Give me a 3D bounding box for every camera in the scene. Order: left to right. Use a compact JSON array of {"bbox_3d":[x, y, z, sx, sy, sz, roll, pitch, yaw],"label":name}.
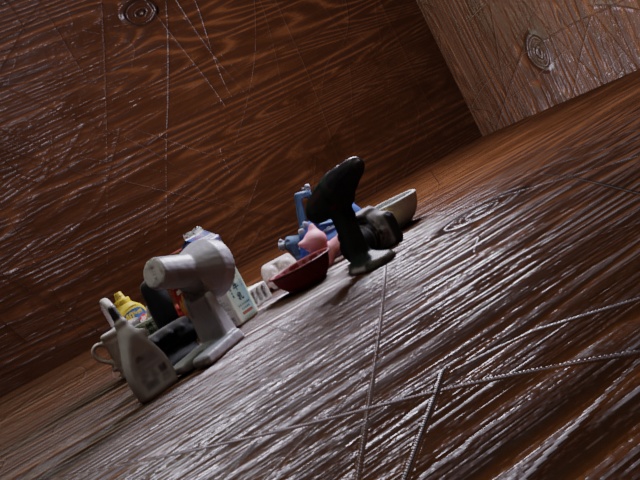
[{"bbox_3d":[0.087,-0.008,1.275,0.142,0.101,0.137,-24,6,42],"label":"camera"}]

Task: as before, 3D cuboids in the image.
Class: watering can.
[{"bbox_3d":[-0.468,0.223,1.383,0.100,0.194,0.173,-24,6,42],"label":"watering can"}]

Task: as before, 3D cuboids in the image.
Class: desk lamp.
[{"bbox_3d":[-0.232,0.112,1.083,0.117,0.213,0.204,-25,5,26],"label":"desk lamp"}]

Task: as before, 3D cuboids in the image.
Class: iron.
[{"bbox_3d":[0.025,-0.026,1.603,0.259,0.141,0.118,-29,5,-20],"label":"iron"}]

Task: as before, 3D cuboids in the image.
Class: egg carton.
[{"bbox_3d":[-0.111,0.087,1.597,0.107,0.069,0.150,-28,4,-4],"label":"egg carton"}]

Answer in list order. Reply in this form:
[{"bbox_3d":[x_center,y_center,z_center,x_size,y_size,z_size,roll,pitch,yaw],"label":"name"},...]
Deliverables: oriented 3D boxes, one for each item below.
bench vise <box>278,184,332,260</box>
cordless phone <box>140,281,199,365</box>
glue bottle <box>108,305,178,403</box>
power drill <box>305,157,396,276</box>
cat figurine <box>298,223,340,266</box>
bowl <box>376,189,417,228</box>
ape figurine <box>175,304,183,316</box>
[{"bbox_3d":[-0.043,-0.047,1.757,0.208,0.220,0.121,-29,5,-15],"label":"bench vise"},{"bbox_3d":[-0.335,0.177,1.153,0.094,0.185,0.148,-24,6,39],"label":"cordless phone"},{"bbox_3d":[-0.316,0.188,0.985,0.037,0.173,0.078,-23,7,45],"label":"glue bottle"},{"bbox_3d":[0.060,-0.041,1.123,0.076,0.208,0.229,-30,5,-30],"label":"power drill"},{"bbox_3d":[0.013,0.005,1.469,0.128,0.118,0.067,-27,5,3],"label":"cat figurine"},{"bbox_3d":[0.188,-0.063,1.487,0.167,0.075,0.167,-28,4,3],"label":"bowl"},{"bbox_3d":[-0.354,0.210,1.509,0.078,0.092,0.076,-30,5,-23],"label":"ape figurine"}]
